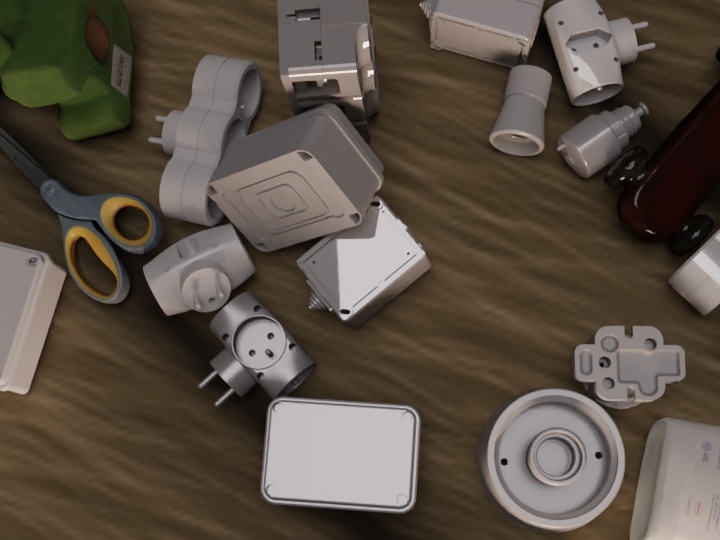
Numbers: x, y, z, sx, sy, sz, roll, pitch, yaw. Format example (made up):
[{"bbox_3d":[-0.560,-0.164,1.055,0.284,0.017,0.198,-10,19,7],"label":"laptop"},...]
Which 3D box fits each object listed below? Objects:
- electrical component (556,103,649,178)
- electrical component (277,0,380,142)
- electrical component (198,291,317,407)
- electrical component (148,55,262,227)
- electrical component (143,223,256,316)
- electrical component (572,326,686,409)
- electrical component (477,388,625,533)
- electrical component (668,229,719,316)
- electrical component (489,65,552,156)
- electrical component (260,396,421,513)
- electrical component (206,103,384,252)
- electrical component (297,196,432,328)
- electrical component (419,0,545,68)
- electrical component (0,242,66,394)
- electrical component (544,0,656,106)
[{"bbox_3d":[0.193,-0.105,0.847,0.078,0.040,0.040,-34,78,-5],"label":"electrical component"},{"bbox_3d":[-0.021,-0.161,0.814,0.062,0.150,0.089,-4,77,4],"label":"electrical component"},{"bbox_3d":[-0.088,0.070,0.821,0.079,0.044,0.077,-42,79,-6],"label":"electrical component"},{"bbox_3d":[-0.134,-0.107,0.859,0.074,0.052,0.138,12,78,16],"label":"electrical component"},{"bbox_3d":[-0.120,0.007,0.824,0.077,0.079,0.043,-27,119,-3],"label":"electrical component"},{"bbox_3d":[0.195,0.072,0.798,0.078,0.057,0.058,0,77,3],"label":"electrical component"},{"bbox_3d":[0.141,0.137,0.785,0.108,0.060,0.108,-1,77,3],"label":"electrical component"},{"bbox_3d":[0.308,-0.014,0.814,0.138,0.052,0.073,-43,78,-6],"label":"electrical component"},{"bbox_3d":[0.131,-0.129,0.856,0.044,0.044,0.065,12,74,6],"label":"electrical component"},{"bbox_3d":[-0.013,0.137,0.795,0.113,0.057,0.078,3,78,4],"label":"electrical component"},{"bbox_3d":[-0.048,-0.068,0.806,0.113,0.078,0.057,-15,37,39],"label":"electrical component"},{"bbox_3d":[0.000,0.000,0.827,0.096,0.061,0.061,-40,77,1],"label":"electrical component"},{"bbox_3d":[0.097,-0.209,0.864,0.096,0.061,0.061,17,79,7],"label":"electrical component"},{"bbox_3d":[-0.300,0.031,0.835,0.109,0.056,0.108,14,79,6],"label":"electrical component"},{"bbox_3d":[0.196,-0.179,0.862,0.079,0.043,0.077,-14,78,-3],"label":"electrical component"}]
